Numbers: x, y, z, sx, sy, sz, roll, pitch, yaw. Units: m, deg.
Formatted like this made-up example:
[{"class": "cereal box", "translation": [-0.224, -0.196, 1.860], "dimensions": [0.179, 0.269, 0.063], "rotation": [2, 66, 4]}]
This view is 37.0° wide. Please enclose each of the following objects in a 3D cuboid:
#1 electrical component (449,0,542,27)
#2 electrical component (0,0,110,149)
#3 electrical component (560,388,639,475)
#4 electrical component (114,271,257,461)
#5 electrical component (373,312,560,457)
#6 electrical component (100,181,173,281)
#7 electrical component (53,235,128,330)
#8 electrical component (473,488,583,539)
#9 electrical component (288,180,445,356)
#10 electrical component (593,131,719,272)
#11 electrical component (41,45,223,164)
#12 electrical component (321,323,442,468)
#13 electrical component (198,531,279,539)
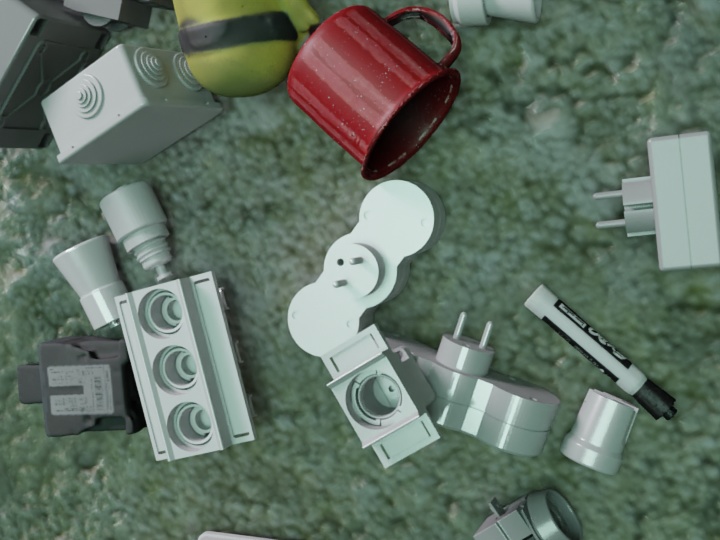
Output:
[{"class": "electrical component", "translation": [0.089, -0.183, 0.705], "dimensions": [0.055, 0.045, 0.045], "rotation": [1, 94, 17]}, {"class": "electrical component", "translation": [-0.249, -0.145, 0.775], "dimensions": [0.056, 0.109, 0.108], "rotation": [36, 103, 8]}, {"class": "electrical component", "translation": [0.159, 0.106, 0.709], "dimensions": [0.040, 0.040, 0.046], "rotation": [22, 95, 14]}, {"class": "electrical component", "translation": [-0.121, 0.068, 0.776], "dimensions": [0.079, 0.063, 0.121], "rotation": [-15, 90, 17]}, {"class": "electrical component", "translation": [0.068, 0.066, 0.725], "dimensions": [0.138, 0.052, 0.073], "rotation": [20, 100, 15]}, {"class": "electrical component", "translation": [-0.160, -0.029, 0.793], "dimensions": [0.040, 0.040, 0.078], "rotation": [-27, 87, 17]}, {"class": "electrical component", "translation": [-0.196, 0.012, 0.807], "dimensions": [0.044, 0.044, 0.065], "rotation": [-26, 91, 17]}, {"class": "electrical component", "translation": [0.115, 0.178, 0.724], "dimensions": [0.055, 0.048, 0.066], "rotation": [-37, 83, 23]}, {"class": "electrical component", "translation": [0.000, 0.000, 0.729], "dimensions": [0.052, 0.074, 0.138], "rotation": [39, 103, 11]}, {"class": "electrical component", "translation": [0.188, -0.041, 0.685], "dimensions": [0.076, 0.047, 0.083], "rotation": [-6, 92, 17]}, {"class": "electrical component", "translation": [-0.161, -0.115, 0.755], "dimensions": [0.100, 0.100, 0.048], "rotation": [-27, 82, 28]}, {"class": "electrical component", "translation": [0.017, 0.077, 0.680], "dimensions": [0.042, 0.064, 0.081], "rotation": [-32, 84, 17]}, {"class": "electrical component", "translation": [-0.074, 0.253, 0.780], "dimensions": [0.109, 0.056, 0.108], "rotation": [3, 95, 16]}]
